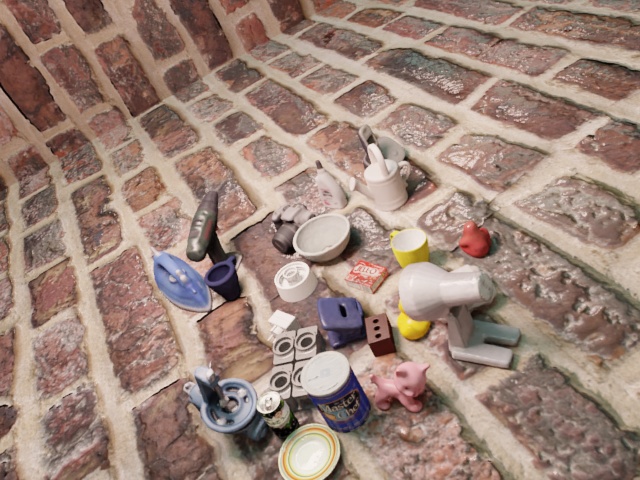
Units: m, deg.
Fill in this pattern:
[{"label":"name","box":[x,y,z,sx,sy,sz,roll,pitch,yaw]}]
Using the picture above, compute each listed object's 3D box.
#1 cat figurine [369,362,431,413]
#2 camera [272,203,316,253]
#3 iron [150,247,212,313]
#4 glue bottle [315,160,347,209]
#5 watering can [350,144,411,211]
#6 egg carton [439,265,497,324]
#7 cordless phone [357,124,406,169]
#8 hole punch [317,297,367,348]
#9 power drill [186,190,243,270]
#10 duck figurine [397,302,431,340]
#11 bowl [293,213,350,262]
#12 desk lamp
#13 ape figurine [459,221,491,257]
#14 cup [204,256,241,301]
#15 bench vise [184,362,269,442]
[{"label":"cat figurine","box":[0.159,0.281,1.132,0.127,0.118,0.067,-6,42,24]},{"label":"camera","box":[-0.093,-0.037,1.670,0.142,0.101,0.137,14,52,40]},{"label":"iron","box":[-0.404,0.107,1.642,0.119,0.142,0.257,-41,40,-20]},{"label":"glue bottle","box":[0.020,-0.168,1.701,0.077,0.173,0.037,6,47,35]},{"label":"watering can","box":[0.170,-0.179,1.613,0.173,0.194,0.100,-39,39,-17]},{"label":"egg carton","box":[0.310,0.121,1.277,0.150,0.070,0.107,-25,37,1]},{"label":"cordless phone","box":[0.181,-0.289,1.745,0.093,0.185,0.148,5,47,34]},{"label":"hole punch","box":[0.052,0.179,1.337,0.101,0.091,0.108,-22,37,5]},{"label":"power drill","box":[-0.306,-0.001,1.659,0.075,0.209,0.229,-9,40,21]},{"label":"duck figurine","box":[0.202,0.162,1.277,0.077,0.086,0.104,-8,40,22]},{"label":"bowl","box":[0.015,0.006,1.579,0.167,0.075,0.167,-16,38,13]},{"label":"desk lamp","box":[0.280,0.139,1.153,0.202,0.214,0.118,4,46,33]},{"label":"ape figurine","box":[0.370,-0.009,1.379,0.077,0.092,0.076,-17,38,11]},{"label":"cup","box":[-0.254,0.112,1.589,0.091,0.095,0.118,3,46,33]},{"label":"bench vise","box":[-0.228,0.336,1.203,0.206,0.220,0.121,-5,42,25]}]
